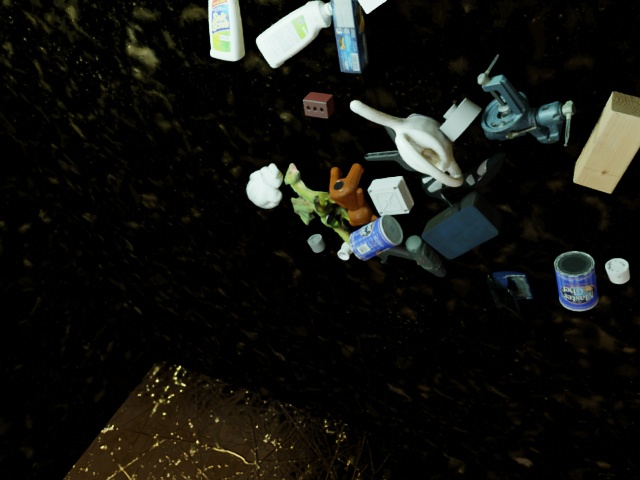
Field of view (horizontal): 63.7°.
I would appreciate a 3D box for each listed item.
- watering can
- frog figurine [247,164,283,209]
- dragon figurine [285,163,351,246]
[{"bbox_3d":[0.239,-0.271,1.336,0.347,0.229,0.102,39,122,-4],"label":"watering can"},{"bbox_3d":[-0.183,-0.186,1.801,0.138,0.124,0.157,56,152,3],"label":"frog figurine"},{"bbox_3d":[0.005,-0.091,1.805,0.243,0.124,0.404,8,135,54],"label":"dragon figurine"}]
